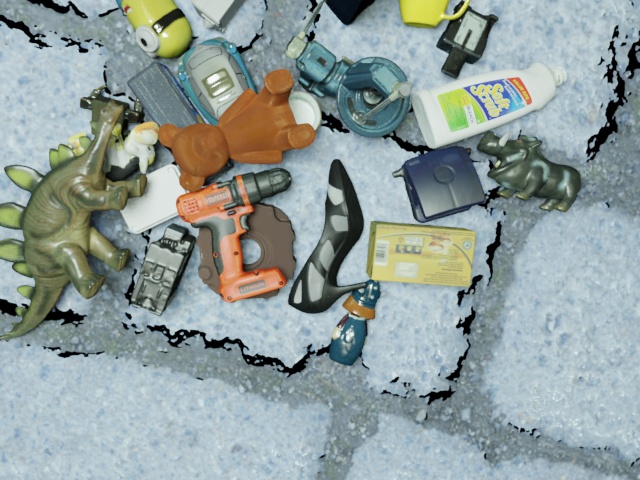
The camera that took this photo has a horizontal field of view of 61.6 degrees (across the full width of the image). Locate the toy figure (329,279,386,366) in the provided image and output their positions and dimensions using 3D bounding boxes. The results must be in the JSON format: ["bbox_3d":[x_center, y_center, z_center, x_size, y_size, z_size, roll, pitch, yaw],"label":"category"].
[{"bbox_3d":[0.060,0.137,0.921,0.058,0.064,0.154,21,90,33],"label":"toy figure"}]

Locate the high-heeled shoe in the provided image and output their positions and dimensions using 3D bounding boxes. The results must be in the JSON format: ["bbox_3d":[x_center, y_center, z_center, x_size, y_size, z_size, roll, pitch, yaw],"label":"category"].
[{"bbox_3d":[-0.002,-0.003,0.907,0.145,0.086,0.248,-11,85,20],"label":"high-heeled shoe"}]

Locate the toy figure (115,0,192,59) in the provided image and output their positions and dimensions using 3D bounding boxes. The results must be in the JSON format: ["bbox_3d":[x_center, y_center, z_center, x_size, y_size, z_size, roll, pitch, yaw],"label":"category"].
[{"bbox_3d":[-0.270,-0.371,0.838,0.089,0.082,0.180,-25,94,2],"label":"toy figure"}]

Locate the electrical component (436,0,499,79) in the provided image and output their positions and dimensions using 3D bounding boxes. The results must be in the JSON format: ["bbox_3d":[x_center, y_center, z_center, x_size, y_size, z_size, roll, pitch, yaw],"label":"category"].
[{"bbox_3d":[0.235,-0.322,0.888,0.075,0.048,0.119,21,95,-5],"label":"electrical component"}]

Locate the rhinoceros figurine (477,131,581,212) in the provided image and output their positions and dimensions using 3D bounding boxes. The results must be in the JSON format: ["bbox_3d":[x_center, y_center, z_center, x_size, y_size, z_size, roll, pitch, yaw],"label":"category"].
[{"bbox_3d":[0.352,-0.118,0.904,0.190,0.073,0.112,24,95,-6],"label":"rhinoceros figurine"}]

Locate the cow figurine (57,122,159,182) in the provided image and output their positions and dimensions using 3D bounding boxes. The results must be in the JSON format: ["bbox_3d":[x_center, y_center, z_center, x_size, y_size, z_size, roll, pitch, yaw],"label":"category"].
[{"bbox_3d":[-0.320,-0.129,0.849,0.167,0.068,0.098,-9,125,13],"label":"cow figurine"}]

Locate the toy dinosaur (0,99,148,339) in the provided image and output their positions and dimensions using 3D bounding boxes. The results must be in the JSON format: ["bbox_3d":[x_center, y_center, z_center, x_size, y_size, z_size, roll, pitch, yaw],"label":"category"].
[{"bbox_3d":[-0.400,-0.003,0.827,0.199,0.105,0.471,27,108,3],"label":"toy dinosaur"}]

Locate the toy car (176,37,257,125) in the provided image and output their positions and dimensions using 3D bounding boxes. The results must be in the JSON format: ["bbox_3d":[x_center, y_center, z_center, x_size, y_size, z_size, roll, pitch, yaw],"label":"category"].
[{"bbox_3d":[-0.160,-0.242,0.847,0.109,0.103,0.161,-27,95,1],"label":"toy car"}]

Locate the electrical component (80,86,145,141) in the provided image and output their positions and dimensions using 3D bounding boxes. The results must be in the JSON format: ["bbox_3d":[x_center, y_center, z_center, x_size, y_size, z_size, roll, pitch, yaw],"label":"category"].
[{"bbox_3d":[-0.333,-0.204,0.871,0.102,0.045,0.078,10,124,-2],"label":"electrical component"}]

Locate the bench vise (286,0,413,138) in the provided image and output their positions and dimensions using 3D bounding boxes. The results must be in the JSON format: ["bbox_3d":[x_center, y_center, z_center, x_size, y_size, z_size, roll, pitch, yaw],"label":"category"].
[{"bbox_3d":[0.058,-0.237,0.802,0.129,0.241,0.223,-47,113,-2],"label":"bench vise"}]

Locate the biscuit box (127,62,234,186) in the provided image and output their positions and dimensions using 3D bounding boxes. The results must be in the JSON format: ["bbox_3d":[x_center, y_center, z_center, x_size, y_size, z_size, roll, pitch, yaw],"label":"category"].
[{"bbox_3d":[-0.222,-0.186,0.868,0.063,0.059,0.202,-33,97,5],"label":"biscuit box"}]

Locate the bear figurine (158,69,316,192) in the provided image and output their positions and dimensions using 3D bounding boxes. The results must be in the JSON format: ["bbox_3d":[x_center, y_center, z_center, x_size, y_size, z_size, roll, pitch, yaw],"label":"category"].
[{"bbox_3d":[-0.125,-0.153,0.779,0.196,0.132,0.120,-22,96,-19],"label":"bear figurine"}]

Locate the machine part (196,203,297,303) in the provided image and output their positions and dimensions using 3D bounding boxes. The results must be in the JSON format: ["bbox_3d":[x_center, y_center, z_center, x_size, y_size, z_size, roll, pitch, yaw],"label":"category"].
[{"bbox_3d":[-0.122,0.019,0.900,0.179,0.056,0.179,0,95,-4],"label":"machine part"}]

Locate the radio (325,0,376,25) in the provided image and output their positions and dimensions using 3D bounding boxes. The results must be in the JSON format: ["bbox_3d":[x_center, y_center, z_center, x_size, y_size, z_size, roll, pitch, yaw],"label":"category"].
[{"bbox_3d":[0.034,-0.401,0.778,0.073,0.230,0.131,-41,101,5],"label":"radio"}]

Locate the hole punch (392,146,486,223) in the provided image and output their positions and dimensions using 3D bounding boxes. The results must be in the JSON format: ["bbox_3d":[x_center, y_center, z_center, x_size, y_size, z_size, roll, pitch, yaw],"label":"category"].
[{"bbox_3d":[0.203,-0.093,0.892,0.142,0.092,0.115,-17,93,2],"label":"hole punch"}]

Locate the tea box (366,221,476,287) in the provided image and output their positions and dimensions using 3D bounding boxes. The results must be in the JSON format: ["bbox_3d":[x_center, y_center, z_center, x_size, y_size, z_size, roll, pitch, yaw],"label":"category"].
[{"bbox_3d":[0.169,0.022,0.910,0.170,0.068,0.098,6,96,-5],"label":"tea box"}]

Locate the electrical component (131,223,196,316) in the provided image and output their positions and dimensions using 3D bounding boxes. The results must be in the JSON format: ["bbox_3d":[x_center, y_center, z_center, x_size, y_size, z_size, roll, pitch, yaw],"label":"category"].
[{"bbox_3d":[-0.248,0.041,0.864,0.058,0.115,0.134,21,94,-9],"label":"electrical component"}]
